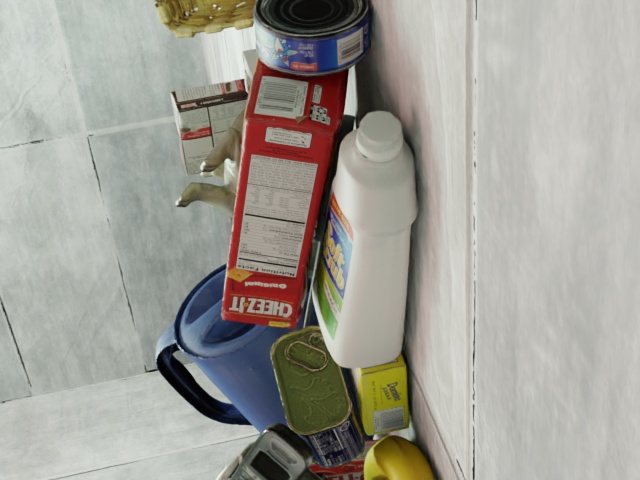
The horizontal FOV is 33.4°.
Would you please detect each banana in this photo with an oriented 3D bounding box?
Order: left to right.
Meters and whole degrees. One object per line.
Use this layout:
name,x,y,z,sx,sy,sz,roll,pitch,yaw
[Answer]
banana,0.071,0.206,0.919,0.198,0.037,0.069,163,104,-80

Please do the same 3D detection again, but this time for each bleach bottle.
bleach bottle,0.035,-0.006,0.799,0.251,0.068,0.102,92,166,-53

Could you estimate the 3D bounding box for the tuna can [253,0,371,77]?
tuna can,-0.006,-0.157,0.776,0.086,0.086,0.034,-108,11,-46

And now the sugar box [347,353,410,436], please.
sugar box,0.039,0.079,0.966,0.093,0.048,0.176,84,175,-46

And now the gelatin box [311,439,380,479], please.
gelatin box,0.031,0.240,1.096,0.030,0.089,0.073,-95,0,-48

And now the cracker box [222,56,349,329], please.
cracker box,-0.027,-0.059,0.861,0.164,0.072,0.214,-83,3,-46

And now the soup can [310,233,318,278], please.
soup can,-0.007,0.001,1.112,0.102,0.068,0.068,-119,19,-67

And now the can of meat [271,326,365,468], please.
can of meat,0.000,0.141,0.945,0.084,0.057,0.102,69,-177,-53

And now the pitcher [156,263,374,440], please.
pitcher,-0.046,0.144,1.108,0.149,0.145,0.242,13,145,44

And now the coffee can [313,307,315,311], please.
coffee can,-0.050,0.085,1.286,0.103,0.140,0.103,169,90,-83

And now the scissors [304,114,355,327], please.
scissors,0.004,-0.021,0.964,0.096,0.016,0.202,-91,13,-67

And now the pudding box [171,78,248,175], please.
pudding box,-0.126,-0.134,1.279,0.113,0.090,0.039,88,167,-51
